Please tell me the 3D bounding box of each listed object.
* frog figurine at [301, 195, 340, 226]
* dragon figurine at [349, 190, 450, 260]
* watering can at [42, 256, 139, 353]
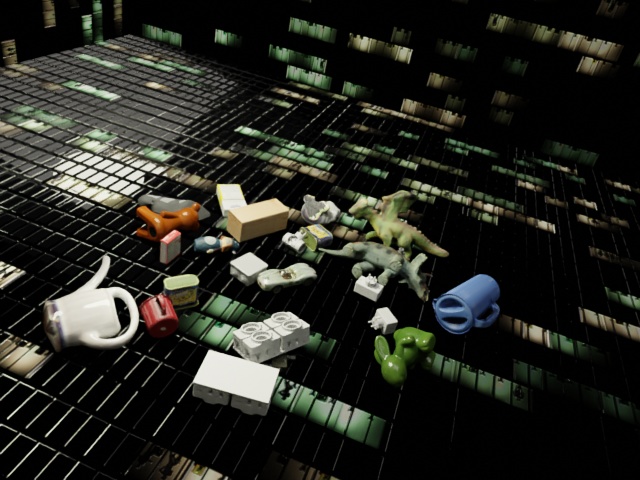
[{"bbox_3d":[0.006,-0.101,2.013,0.137,0.124,0.158,5,-12,25],"label":"frog figurine"},{"bbox_3d":[0.305,-0.064,1.914,0.410,0.238,0.125,7,28,-4],"label":"dragon figurine"},{"bbox_3d":[-0.621,0.173,1.377,0.225,0.101,0.354,-12,41,-31],"label":"watering can"}]
